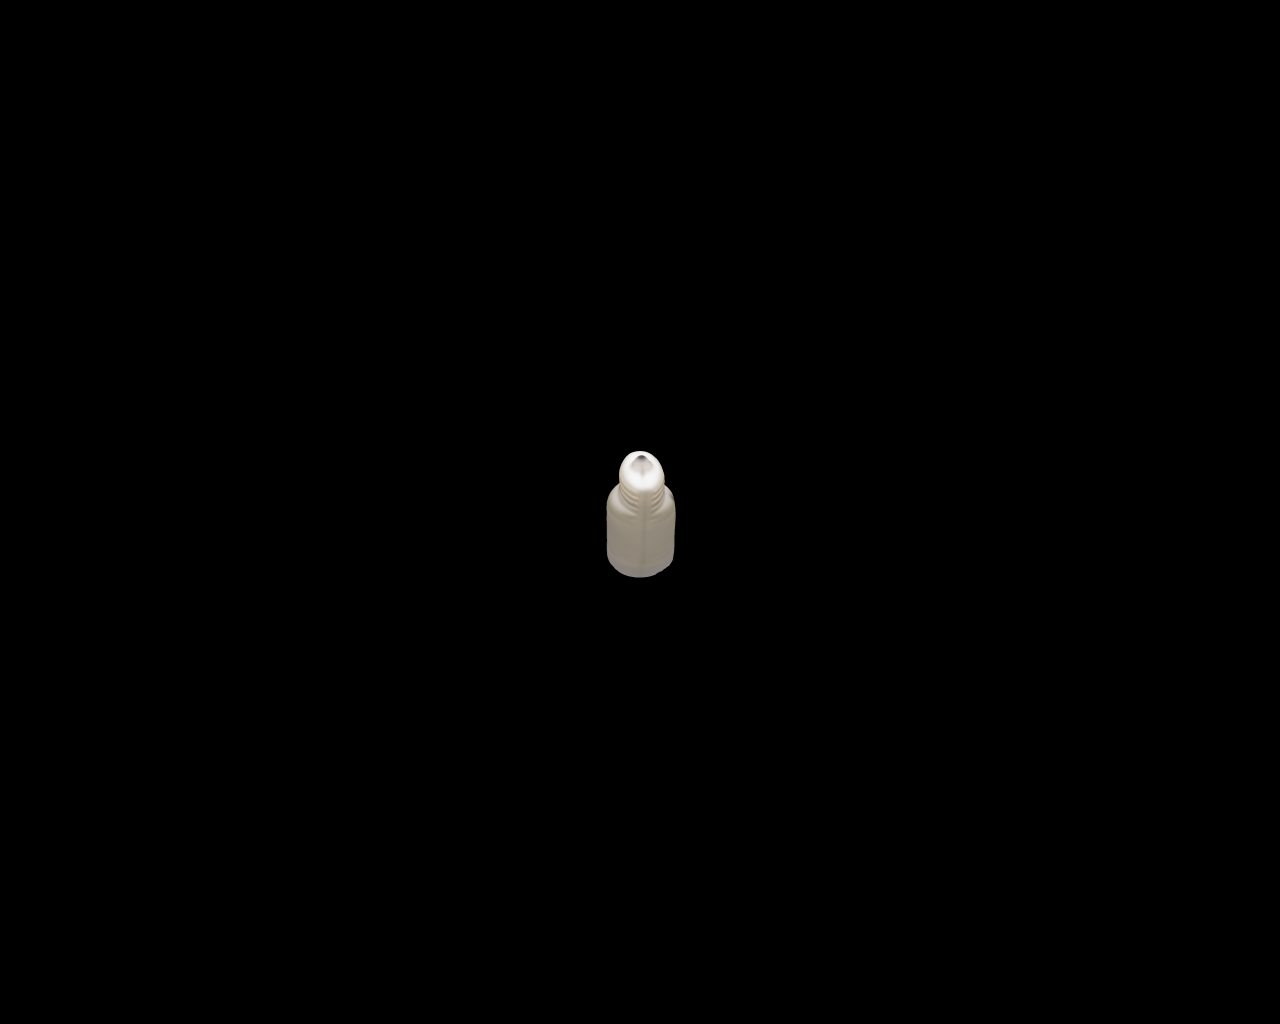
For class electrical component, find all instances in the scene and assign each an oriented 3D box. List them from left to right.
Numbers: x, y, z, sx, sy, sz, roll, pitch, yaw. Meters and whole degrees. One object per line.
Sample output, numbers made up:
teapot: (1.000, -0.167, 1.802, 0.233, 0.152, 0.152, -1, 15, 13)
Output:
electrical component: (0.001, -0.003, 0.650, 0.043, 0.080, 0.043, 0, 39, 0)
